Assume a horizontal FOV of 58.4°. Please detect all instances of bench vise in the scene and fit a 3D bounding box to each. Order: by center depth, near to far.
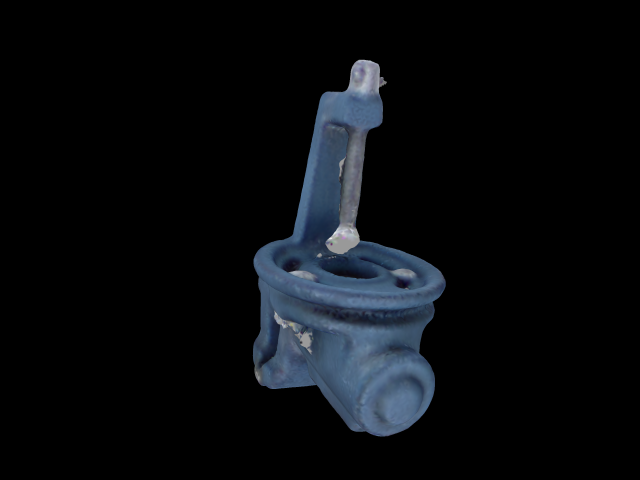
[{"bbox_3d":[-0.006,0.001,0.392,0.122,0.220,0.206,0,0,-41],"label":"bench vise"}]
